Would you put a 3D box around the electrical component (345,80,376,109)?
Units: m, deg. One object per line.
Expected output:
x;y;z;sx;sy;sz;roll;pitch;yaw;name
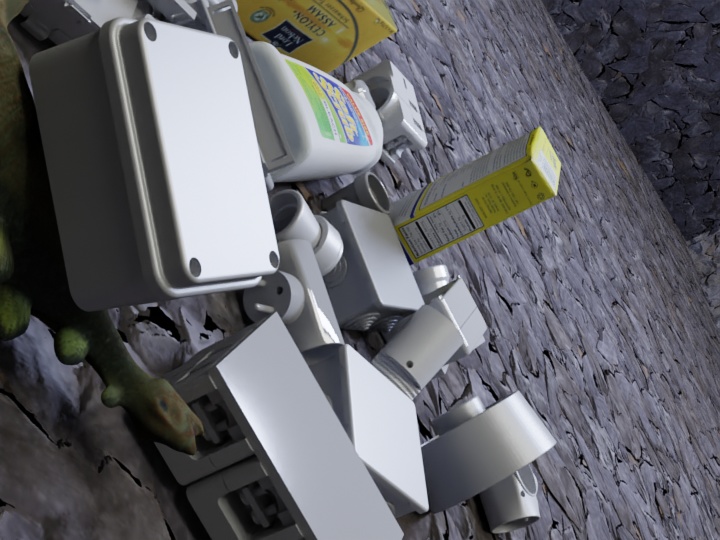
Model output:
0.000;-0.149;1.032;0.061;0.035;0.035;66;21;1;electrical component

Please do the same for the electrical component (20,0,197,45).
-0.167;-0.167;0.625;0.121;0.079;0.063;42;52;-43;electrical component

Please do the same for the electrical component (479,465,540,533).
0.130;0.185;0.930;0.079;0.044;0.077;30;39;-56;electrical component

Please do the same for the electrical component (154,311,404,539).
-0.048;0.112;0.581;0.150;0.062;0.089;61;21;-7;electrical component

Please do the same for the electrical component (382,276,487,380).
0.063;0.053;0.905;0.061;0.062;0.096;62;21;-3;electrical component

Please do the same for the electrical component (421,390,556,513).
0.086;0.131;0.814;0.060;0.108;0.108;60;21;9;electrical component

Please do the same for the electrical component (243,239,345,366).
-0.050;0.020;0.707;0.079;0.043;0.077;17;49;-61;electrical component

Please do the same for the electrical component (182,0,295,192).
-0.099;-0.107;0.712;0.063;0.079;0.121;69;-1;-77;electrical component

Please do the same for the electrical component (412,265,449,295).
0.066;0.023;0.979;0.040;0.040;0.046;6;66;-65;electrical component

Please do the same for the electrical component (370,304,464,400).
0.037;0.070;0.818;0.043;0.081;0.043;40;-15;13;electrical component

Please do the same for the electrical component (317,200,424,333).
0.000;0.000;0.839;0.100;0.048;0.099;12;54;-63;electrical component

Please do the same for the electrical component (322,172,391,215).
-0.003;-0.055;0.899;0.040;0.046;0.040;49;26;-33;electrical component

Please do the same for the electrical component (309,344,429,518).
-0.002;0.112;0.705;0.100;0.048;0.099;44;28;-40;electrical component

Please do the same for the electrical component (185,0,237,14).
-0.127;-0.191;0.775;0.077;0.043;0.079;39;32;-46;electrical component

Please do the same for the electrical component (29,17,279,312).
-0.084;-0.043;0.455;0.078;0.057;0.113;-8;86;-63;electrical component

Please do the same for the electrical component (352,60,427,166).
0.026;-0.160;1.082;0.056;0.050;0.089;39;32;-47;electrical component

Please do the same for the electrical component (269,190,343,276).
-0.044;-0.024;0.772;0.055;0.045;0.045;44;28;-42;electrical component
